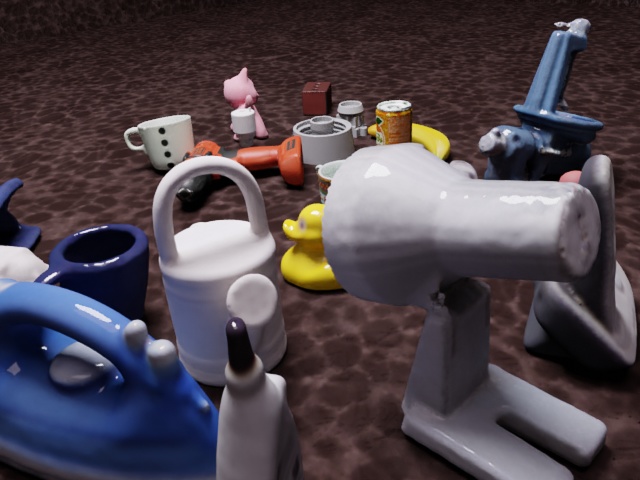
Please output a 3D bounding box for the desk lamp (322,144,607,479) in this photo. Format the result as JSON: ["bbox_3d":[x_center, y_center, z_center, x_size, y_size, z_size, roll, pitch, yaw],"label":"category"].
[{"bbox_3d":[0.106,0.045,0.412,0.202,0.214,0.118,23,39,39],"label":"desk lamp"}]

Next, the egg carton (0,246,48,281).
[{"bbox_3d":[-0.363,0.054,0.595,0.150,0.069,0.107,3,30,12],"label":"egg carton"}]

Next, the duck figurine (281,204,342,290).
[{"bbox_3d":[0.006,0.002,0.629,0.104,0.086,0.077,3,30,13],"label":"duck figurine"}]

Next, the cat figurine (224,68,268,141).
[{"bbox_3d":[-0.143,-0.261,1.080,0.067,0.118,0.127,-11,30,-13],"label":"cat figurine"}]

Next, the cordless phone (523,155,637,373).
[{"bbox_3d":[0.239,0.005,0.497,0.094,0.185,0.148,8,32,20],"label":"cordless phone"}]

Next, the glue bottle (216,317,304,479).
[{"bbox_3d":[-0.038,0.117,0.341,0.037,0.173,0.078,3,30,13],"label":"glue bottle"}]

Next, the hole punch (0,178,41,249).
[{"bbox_3d":[-0.419,-0.019,0.709,0.101,0.091,0.108,-6,29,-4],"label":"hole punch"}]

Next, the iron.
[{"bbox_3d":[-0.168,0.095,0.427,0.257,0.141,0.119,9,32,21],"label":"iron"}]

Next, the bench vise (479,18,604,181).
[{"bbox_3d":[0.307,-0.172,0.766,0.121,0.220,0.208,19,36,34],"label":"bench vise"}]

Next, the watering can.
[{"bbox_3d":[-0.081,0.024,0.490,0.172,0.194,0.101,22,38,37],"label":"watering can"}]

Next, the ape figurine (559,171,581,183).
[{"bbox_3d":[0.290,-0.037,0.660,0.077,0.092,0.076,-2,29,4],"label":"ape figurine"}]

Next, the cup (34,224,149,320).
[{"bbox_3d":[-0.216,0.050,0.560,0.091,0.095,0.118,15,34,30],"label":"cup"}]

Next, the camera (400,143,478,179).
[{"bbox_3d":[0.132,-0.078,0.742,0.143,0.101,0.137,4,30,13],"label":"camera"}]
